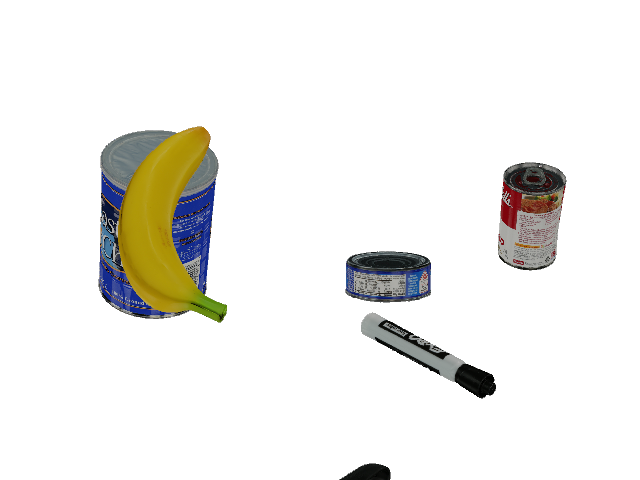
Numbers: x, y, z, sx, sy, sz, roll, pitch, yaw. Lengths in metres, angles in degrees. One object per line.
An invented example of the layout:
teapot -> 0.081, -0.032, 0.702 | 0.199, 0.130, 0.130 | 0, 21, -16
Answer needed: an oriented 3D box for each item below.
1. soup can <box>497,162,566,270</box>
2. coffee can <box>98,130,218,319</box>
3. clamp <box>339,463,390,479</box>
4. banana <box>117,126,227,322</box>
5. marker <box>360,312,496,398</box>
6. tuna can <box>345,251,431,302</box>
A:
soup can -> 0.234, -0.027, 1.189 | 0.068, 0.102, 0.068 | -1, 33, 1
coffee can -> -0.149, -0.015, 0.972 | 0.102, 0.140, 0.103 | 6, 35, -5
clamp -> -0.040, 0.198, 0.644 | 0.210, 0.036, 0.164 | -4, 28, 2
banana -> -0.108, -0.015, 0.754 | 0.069, 0.198, 0.037 | 9, -47, -18
marker -> 0.079, 0.084, 0.785 | 0.121, 0.020, 0.020 | 26, 18, 40
tuna can -> 0.067, 0.035, 1.062 | 0.086, 0.034, 0.086 | 0, 11, 0
